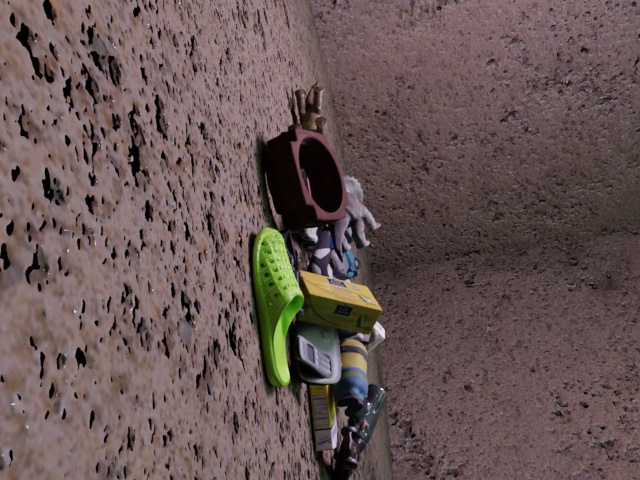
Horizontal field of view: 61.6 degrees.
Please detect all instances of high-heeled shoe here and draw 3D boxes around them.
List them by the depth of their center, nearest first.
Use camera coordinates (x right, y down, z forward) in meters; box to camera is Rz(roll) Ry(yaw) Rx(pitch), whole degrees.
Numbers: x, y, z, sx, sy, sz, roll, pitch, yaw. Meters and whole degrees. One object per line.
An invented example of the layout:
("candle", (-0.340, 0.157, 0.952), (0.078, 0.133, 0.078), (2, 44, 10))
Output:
("high-heeled shoe", (0.038, 0.099, 1.225), (0.086, 0.145, 0.249), (111, -5, -64))

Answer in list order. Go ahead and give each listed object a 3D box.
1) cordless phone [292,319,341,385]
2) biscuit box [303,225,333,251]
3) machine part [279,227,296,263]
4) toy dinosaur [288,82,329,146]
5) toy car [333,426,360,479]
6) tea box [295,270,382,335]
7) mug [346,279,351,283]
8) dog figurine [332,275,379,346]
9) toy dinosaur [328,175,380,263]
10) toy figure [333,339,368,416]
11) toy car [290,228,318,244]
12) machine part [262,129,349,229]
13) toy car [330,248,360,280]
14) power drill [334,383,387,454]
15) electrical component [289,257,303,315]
("cordless phone", (-0.024, 0.200, 1.054), (0.184, 0.089, 0.146), (59, 23, -57))
("biscuit box", (-0.003, -0.004, 1.483), (0.202, 0.059, 0.062), (30, 51, -80))
("machine part", (-0.073, 0.016, 1.071), (0.139, 0.039, 0.084), (14, 72, -83))
("toy dinosaur", (-0.020, -0.275, 1.550), (0.198, 0.105, 0.471), (75, 17, -56))
("toy car", (0.061, 0.499, 1.219), (0.089, 0.053, 0.202), (-84, -177, -46))
("tea box", (0.029, 0.128, 1.099), (0.068, 0.169, 0.098), (-67, -154, 20))
("mug", (0.068, 0.149, 1.726), (0.109, 0.081, 0.107), (31, 41, -74))
("dog figurine", (0.058, 0.169, 1.349), (0.121, 0.172, 0.190), (88, 3, -67))
("toy dinosaur", (0.066, -0.073, 1.481), (0.192, 0.131, 0.405), (59, 13, -6))
("toy figure", (0.069, 0.302, 1.202), (0.180, 0.089, 0.082), (-98, -177, -58))
("toy car", (-0.041, -0.041, 1.286), (0.201, 0.056, 0.073), (51, 31, -73))
("machine part", (-0.029, -0.127, 1.157), (0.201, 0.087, 0.201), (-7, 81, -59))
("toy car", (0.047, 0.059, 1.620), (0.103, 0.109, 0.161), (-44, 116, -59))
("power drill", (0.081, 0.436, 1.342), (0.232, 0.086, 0.207), (-52, 126, -32))
("electrical component", (-0.054, 0.095, 1.026), (0.078, 0.045, 0.102), (119, -28, -46))
